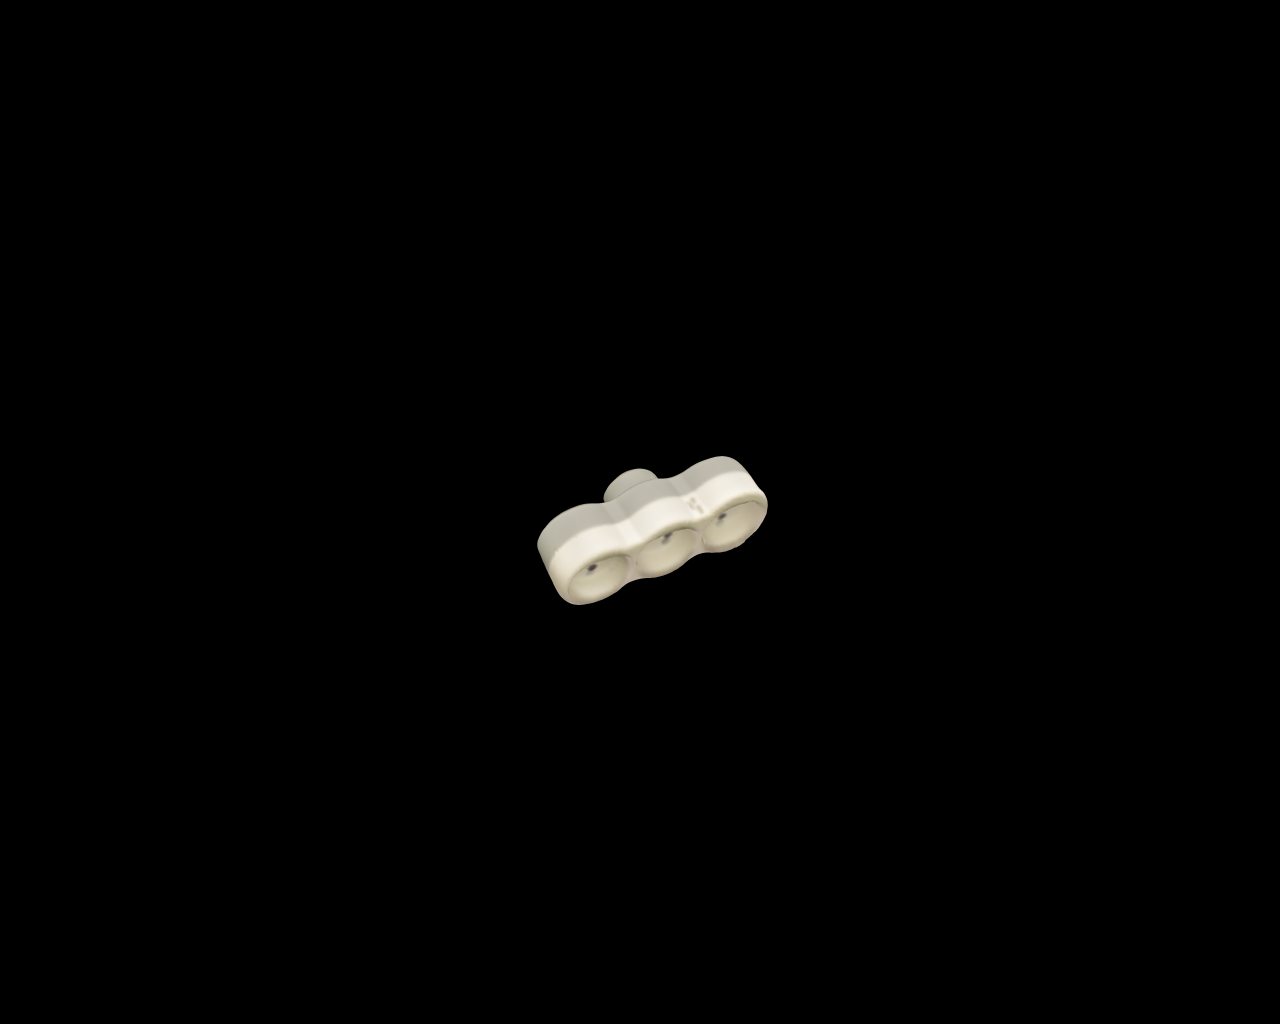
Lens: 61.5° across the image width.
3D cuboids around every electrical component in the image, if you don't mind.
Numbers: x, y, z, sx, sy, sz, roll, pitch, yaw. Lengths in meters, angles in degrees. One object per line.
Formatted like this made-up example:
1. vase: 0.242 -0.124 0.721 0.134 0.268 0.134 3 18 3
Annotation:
1. electrical component: 0.001 -0.003 0.650 0.138 0.074 0.052 -21 -34 -15
